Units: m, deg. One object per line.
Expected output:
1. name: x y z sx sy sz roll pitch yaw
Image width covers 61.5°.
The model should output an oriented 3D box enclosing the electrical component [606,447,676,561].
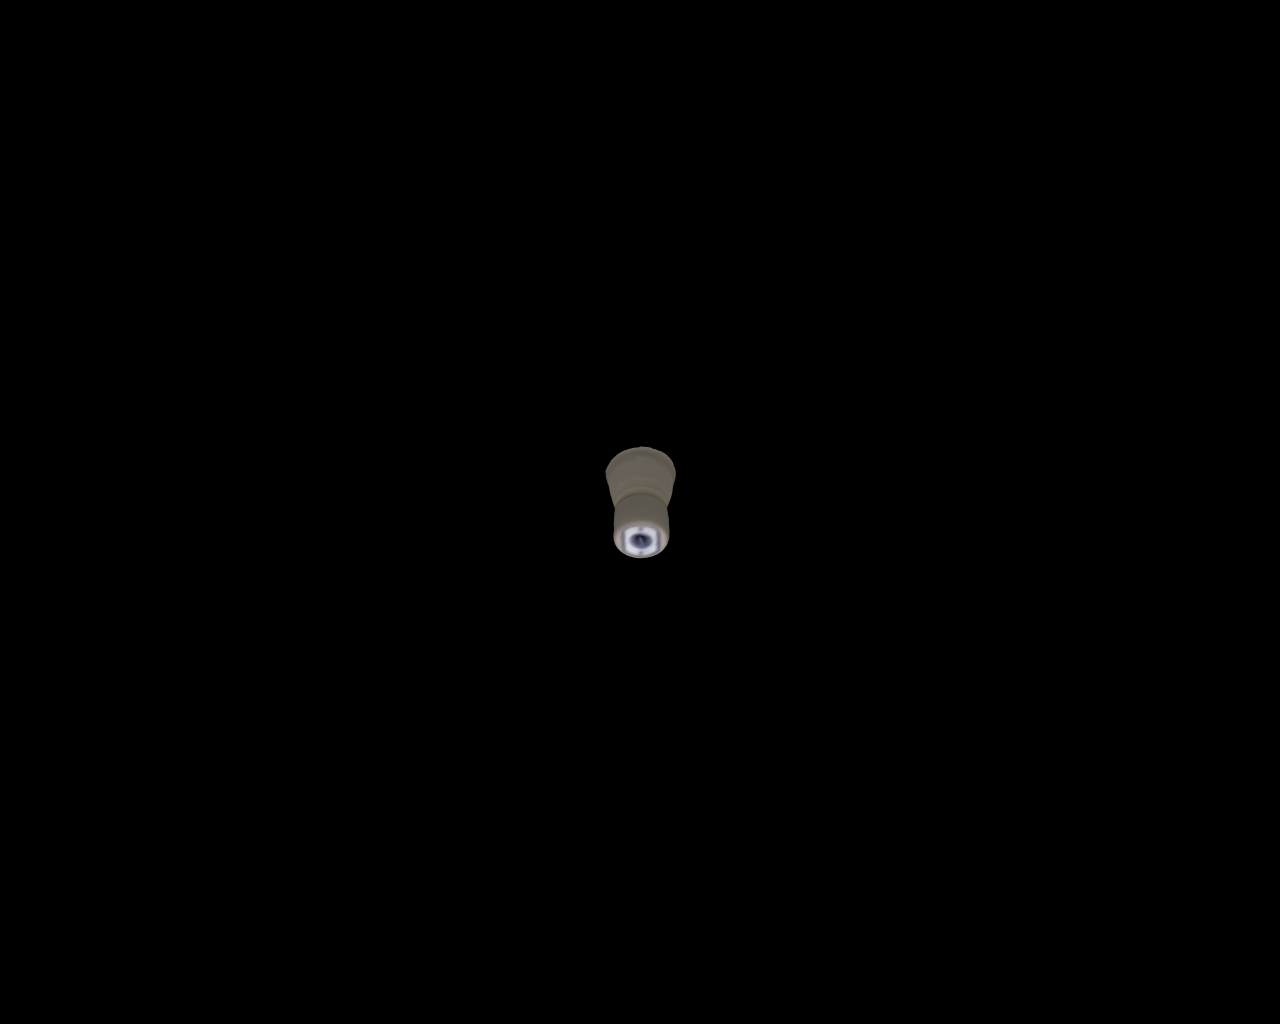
1. electrical component: 0.001 -0.003 0.650 0.044 0.044 0.065 0 43 0
